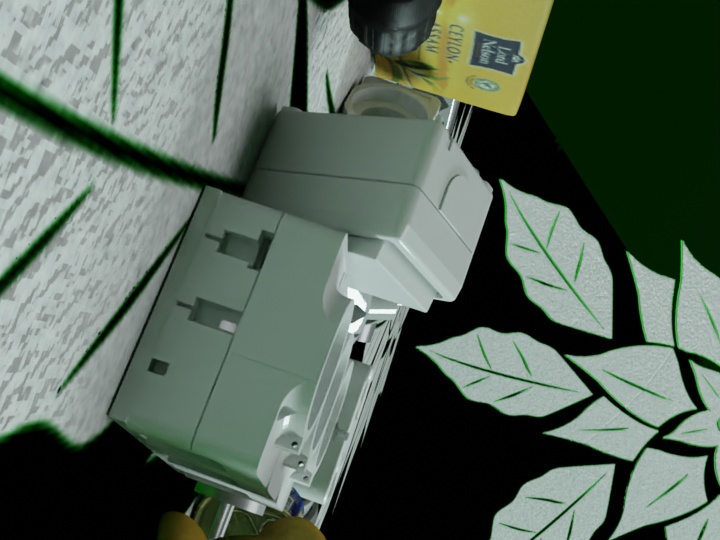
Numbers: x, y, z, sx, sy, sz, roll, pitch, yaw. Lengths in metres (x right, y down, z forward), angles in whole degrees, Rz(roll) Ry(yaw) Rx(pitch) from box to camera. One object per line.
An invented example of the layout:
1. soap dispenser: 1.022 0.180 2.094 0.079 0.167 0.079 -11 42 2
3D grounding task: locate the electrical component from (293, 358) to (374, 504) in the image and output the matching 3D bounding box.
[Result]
1. electrical component: -0.034 0.100 0.715 0.053 0.059 0.095 61 48 -83

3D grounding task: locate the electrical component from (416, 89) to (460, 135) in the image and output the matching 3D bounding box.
1. electrical component: 0.062 -0.149 0.898 0.065 0.047 0.076 102 9 -45

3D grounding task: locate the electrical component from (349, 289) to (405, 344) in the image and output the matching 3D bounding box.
1. electrical component: 0.000 0.013 0.671 0.043 0.079 0.077 -102 -160 -46

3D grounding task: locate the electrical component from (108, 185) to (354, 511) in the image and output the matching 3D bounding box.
1. electrical component: -0.040 0.041 0.436 0.150 0.062 0.089 92 18 -72

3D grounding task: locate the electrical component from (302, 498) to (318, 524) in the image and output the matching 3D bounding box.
1. electrical component: -0.054 0.180 0.842 0.055 0.045 0.045 96 13 -50

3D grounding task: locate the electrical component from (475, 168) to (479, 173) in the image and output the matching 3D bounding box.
1. electrical component: 0.060 -0.064 0.904 0.061 0.096 0.061 -20 128 -84

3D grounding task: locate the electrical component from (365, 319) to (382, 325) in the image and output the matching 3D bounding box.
1. electrical component: 0.000 0.000 0.734 0.078 0.058 0.057 102 6 -55

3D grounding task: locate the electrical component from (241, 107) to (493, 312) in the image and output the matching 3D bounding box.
1. electrical component: -0.004 -0.025 0.449 0.062 0.096 0.061 45 60 -52

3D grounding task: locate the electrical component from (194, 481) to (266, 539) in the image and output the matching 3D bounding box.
1. electrical component: -0.059 0.098 0.541 0.077 0.044 0.079 87 22 -76

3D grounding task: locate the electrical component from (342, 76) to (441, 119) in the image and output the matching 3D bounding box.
1. electrical component: 0.011 -0.072 0.635 0.089 0.050 0.055 -65 173 -49
